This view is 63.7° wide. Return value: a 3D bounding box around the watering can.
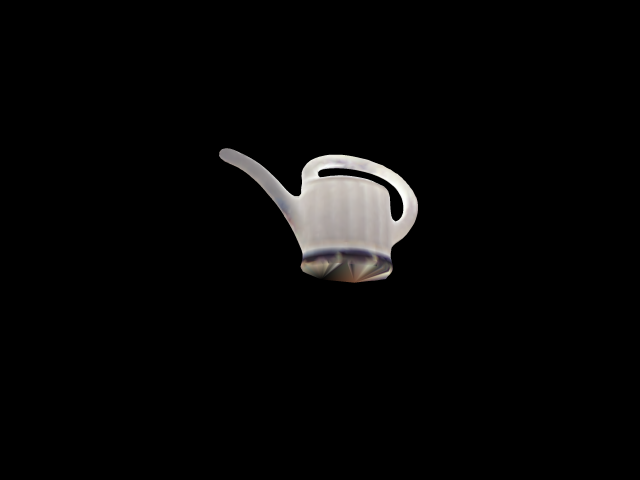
[{"bbox_3d":[0.003,-0.043,0.850,0.347,0.228,0.102,5,-22,-14],"label":"watering can"}]
